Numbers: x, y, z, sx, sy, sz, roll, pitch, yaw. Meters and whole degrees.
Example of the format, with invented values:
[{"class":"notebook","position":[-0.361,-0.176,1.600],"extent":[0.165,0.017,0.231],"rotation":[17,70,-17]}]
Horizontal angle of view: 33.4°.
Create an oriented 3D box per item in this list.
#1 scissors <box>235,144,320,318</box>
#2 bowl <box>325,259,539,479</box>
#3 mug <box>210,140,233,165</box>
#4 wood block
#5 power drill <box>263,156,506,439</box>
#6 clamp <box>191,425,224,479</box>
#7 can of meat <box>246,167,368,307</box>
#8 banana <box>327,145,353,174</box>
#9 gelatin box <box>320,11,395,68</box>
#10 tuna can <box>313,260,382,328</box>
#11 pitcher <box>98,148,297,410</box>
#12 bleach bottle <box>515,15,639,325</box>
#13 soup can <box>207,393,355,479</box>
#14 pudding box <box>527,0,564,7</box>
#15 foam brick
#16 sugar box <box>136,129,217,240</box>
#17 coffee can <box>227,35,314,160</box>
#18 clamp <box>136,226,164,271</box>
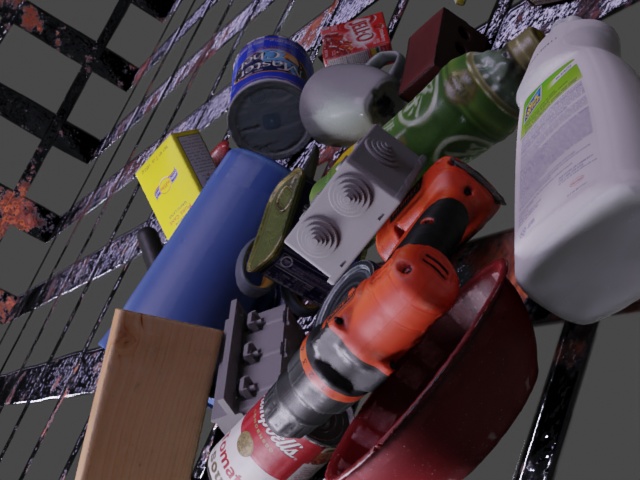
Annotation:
[{"class":"scissors","position":[-0.011,-0.005,0.984],"extent":[0.016,0.096,0.201],"rotation":[-42,8,45]},{"class":"bowl","position":[0.073,0.089,0.603],"extent":[0.162,0.055,0.162],"rotation":[-51,-1,-1]},{"class":"mug","position":[-0.106,-0.053,1.260],"extent":[0.117,0.081,0.093],"rotation":[-31,33,53]},{"class":"wood block","position":[-0.153,0.168,0.910],"extent":[0.090,0.090,0.206],"rotation":[168,115,-77]},{"class":"power drill","position":[0.045,0.036,0.712],"extent":[0.185,0.057,0.187],"rotation":[-47,5,38]},{"class":"clamp","position":[-0.096,0.222,0.901],"extent":[0.171,0.039,0.120],"rotation":[-85,19,-54]},{"class":"can of meat","position":[-0.006,0.001,0.927],"extent":[0.058,0.083,0.102],"rotation":[-38,29,48]},{"class":"banana","position":[0.047,-0.065,0.962],"extent":[0.069,0.037,0.198],"rotation":[-62,19,-7]},{"class":"gelatin box","position":[0.040,-0.211,1.151],"extent":[0.073,0.030,0.089],"rotation":[-14,32,7]},{"class":"tuna can","position":[0.030,0.059,0.829],"extent":[0.086,0.033,0.086],"rotation":[-49,22,27]},{"class":"pitcher","position":[-0.093,0.039,1.044],"extent":[0.243,0.149,0.145],"rotation":[-60,5,-8]},{"class":"bleach bottle","position":[0.163,-0.068,0.644],"extent":[0.103,0.068,0.250],"rotation":[-44,22,36]},{"class":"soup can","position":[-0.030,0.151,0.792],"extent":[0.102,0.068,0.068],"rotation":[-48,22,31]},{"class":"pudding box","position":[0.202,-0.232,0.819],"extent":[0.090,0.039,0.114],"rotation":[-62,19,-7]},{"class":"foam brick","position":[0.106,-0.150,0.918],"extent":[0.051,0.053,0.078],"rotation":[-40,28,45]},{"class":"sugar box","position":[-0.132,-0.022,1.170],"extent":[0.093,0.048,0.176],"rotation":[-40,71,45]},{"class":"coffee can","position":[-0.057,-0.173,1.281],"extent":[0.103,0.102,0.140],"rotation":[-50,21,25]},{"class":"clamp","position":[-0.166,0.093,1.211],"extent":[0.210,0.036,0.164],"rotation":[-139,43,-57]}]
